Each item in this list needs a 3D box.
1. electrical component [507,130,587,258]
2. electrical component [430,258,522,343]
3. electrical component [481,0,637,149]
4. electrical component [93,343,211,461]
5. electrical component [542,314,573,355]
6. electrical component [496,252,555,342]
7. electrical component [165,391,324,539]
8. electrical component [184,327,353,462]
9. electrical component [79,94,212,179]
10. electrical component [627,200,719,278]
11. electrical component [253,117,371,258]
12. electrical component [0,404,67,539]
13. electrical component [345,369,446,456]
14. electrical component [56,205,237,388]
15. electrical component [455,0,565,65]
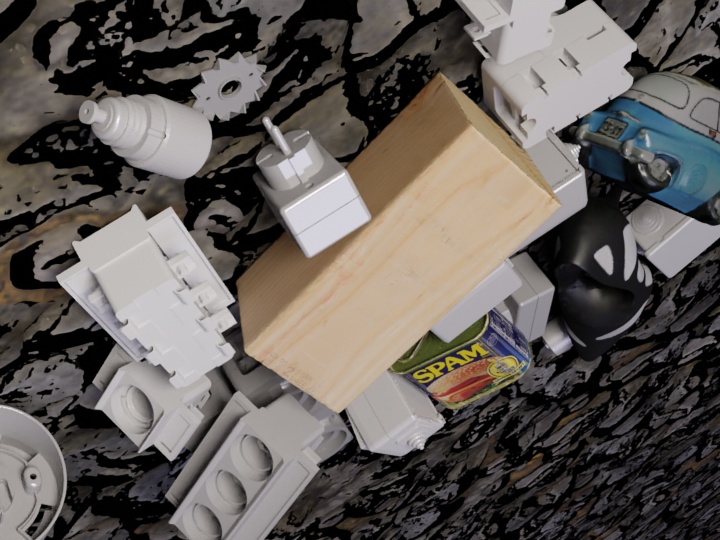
[{"bbox_3d":[0.128,-0.063,0.816,0.096,0.061,0.061,-33,151,-3],"label":"electrical component"},{"bbox_3d":[0.081,0.001,0.863,0.096,0.061,0.061,-39,151,7],"label":"electrical component"},{"bbox_3d":[0.130,-0.134,0.721,0.089,0.055,0.050,-31,151,-8],"label":"electrical component"},{"bbox_3d":[-0.143,0.088,0.755,0.042,0.081,0.064,-53,169,29],"label":"electrical component"},{"bbox_3d":[0.218,0.058,1.110,0.065,0.044,0.044,-36,151,12],"label":"electrical component"},{"bbox_3d":[0.129,0.037,0.981,0.076,0.047,0.083,-26,150,-15],"label":"electrical component"},{"bbox_3d":[-0.081,0.149,0.784,0.121,0.079,0.063,-55,167,31],"label":"electrical component"},{"bbox_3d":[-0.080,0.121,0.877,0.105,0.060,0.186,-33,151,-3],"label":"electrical component"},{"bbox_3d":[-0.115,-0.074,0.573,0.040,0.040,0.078,-47,148,21],"label":"electrical component"},{"bbox_3d":[0.308,-0.047,1.038,0.100,0.048,0.100,-43,150,14],"label":"electrical component"},{"bbox_3d":[-0.038,-0.059,0.657,0.047,0.065,0.076,-32,122,-5],"label":"electrical component"},{"bbox_3d":[-0.247,0.147,0.710,0.099,0.099,0.064,-14,151,-32],"label":"electrical component"},{"bbox_3d":[0.025,0.123,0.949,0.061,0.096,0.062,-40,151,16],"label":"electrical component"},{"bbox_3d":[-0.126,0.022,0.680,0.079,0.063,0.121,-32,151,-5],"label":"electrical component"},{"bbox_3d":[0.096,-0.164,0.657,0.081,0.042,0.063,-25,152,-16],"label":"electrical component"}]
